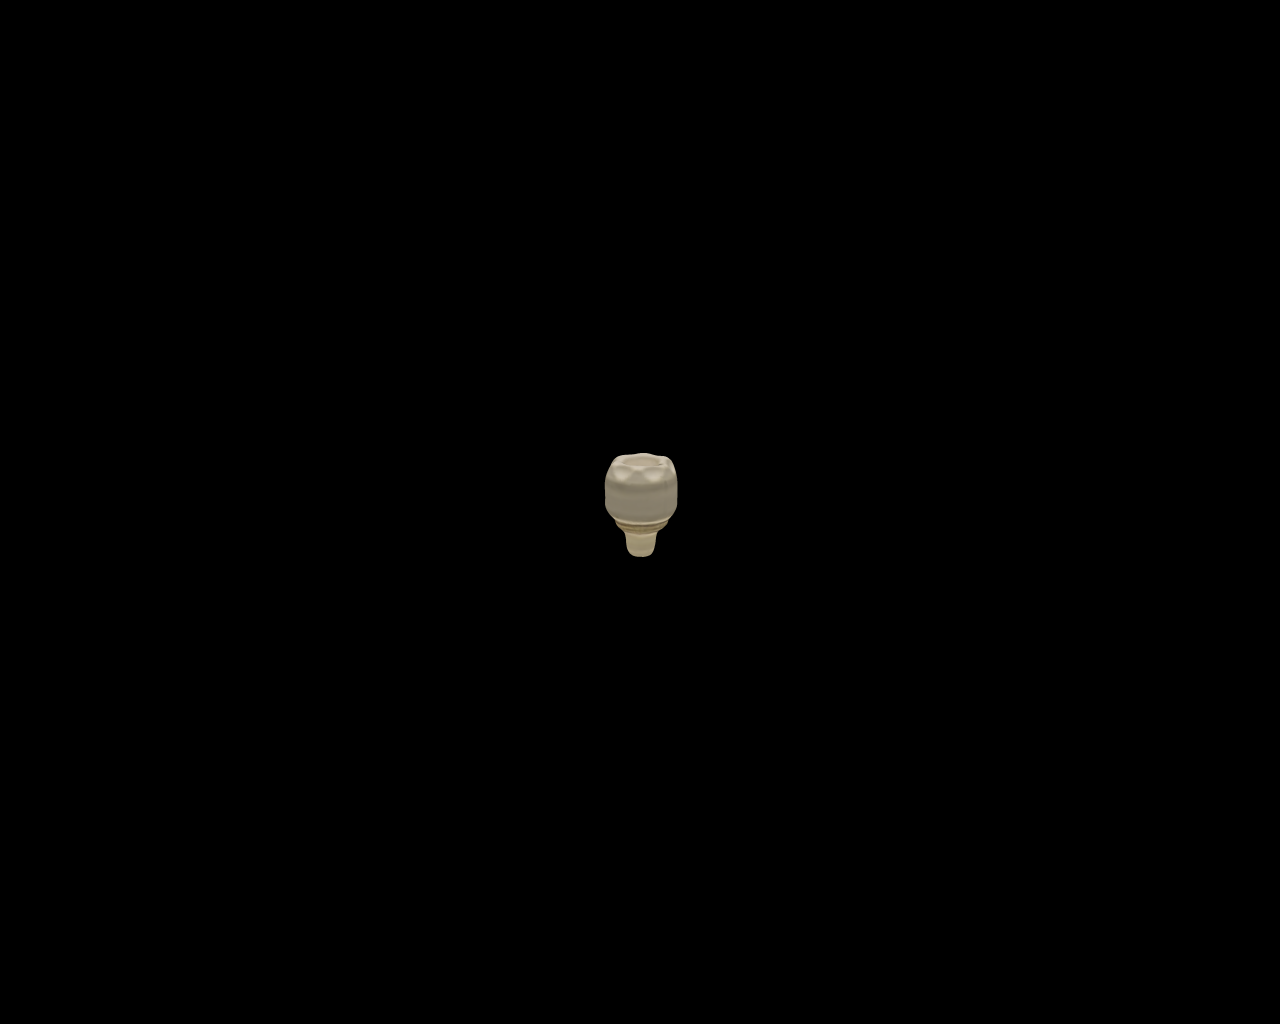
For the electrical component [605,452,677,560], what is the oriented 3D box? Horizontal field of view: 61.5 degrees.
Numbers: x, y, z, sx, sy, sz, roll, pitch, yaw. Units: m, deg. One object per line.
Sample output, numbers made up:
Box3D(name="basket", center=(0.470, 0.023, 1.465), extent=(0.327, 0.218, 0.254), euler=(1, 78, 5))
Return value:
Box3D(name="electrical component", center=(0.001, -0.003, 0.650), extent=(0.043, 0.062, 0.043), euler=(0, 18, 0))
